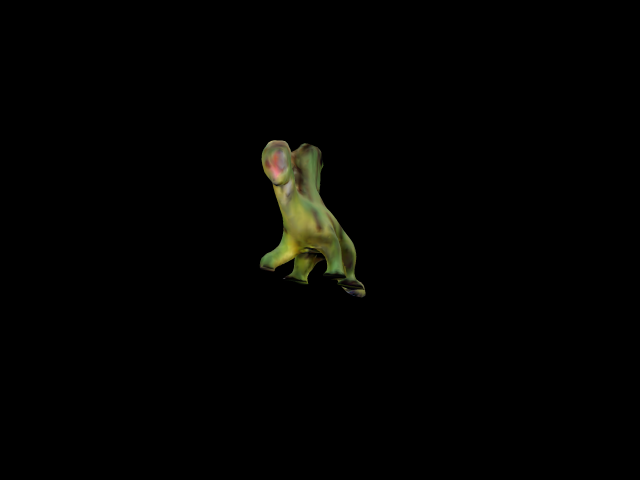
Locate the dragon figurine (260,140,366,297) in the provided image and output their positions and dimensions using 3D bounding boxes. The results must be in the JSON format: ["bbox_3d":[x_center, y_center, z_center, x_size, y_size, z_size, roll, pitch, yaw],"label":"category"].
[{"bbox_3d":[0.003,-0.043,0.850,0.122,0.246,0.406,-5,-15,19],"label":"dragon figurine"}]
